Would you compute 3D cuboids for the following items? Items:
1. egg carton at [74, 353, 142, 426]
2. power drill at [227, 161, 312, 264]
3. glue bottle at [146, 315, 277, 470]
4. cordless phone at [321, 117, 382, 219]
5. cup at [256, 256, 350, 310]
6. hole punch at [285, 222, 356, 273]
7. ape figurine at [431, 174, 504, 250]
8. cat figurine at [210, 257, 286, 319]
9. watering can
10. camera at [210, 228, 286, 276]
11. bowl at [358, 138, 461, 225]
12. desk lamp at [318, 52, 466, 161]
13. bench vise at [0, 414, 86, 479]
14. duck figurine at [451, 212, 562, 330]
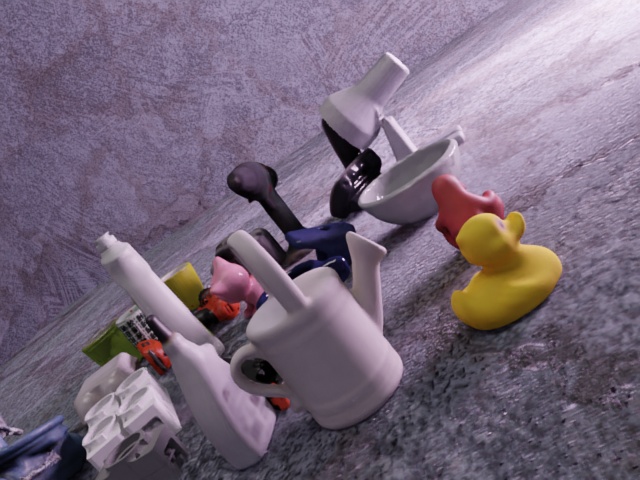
[{"bbox_3d":[-0.352,0.255,0.971,0.107,0.069,0.150,-38,14,-7],"label":"egg carton"},{"bbox_3d":[-0.089,-0.063,1.084,0.075,0.208,0.229,-34,14,9],"label":"power drill"},{"bbox_3d":[-0.111,0.138,0.560,0.037,0.173,0.078,-31,15,21],"label":"glue bottle"},{"bbox_3d":[0.040,-0.148,1.102,0.094,0.185,0.148,-22,20,45],"label":"cordless phone"},{"bbox_3d":[-0.001,0.077,0.658,0.117,0.095,0.091,-32,15,15],"label":"cup"},{"bbox_3d":[0.008,0.003,0.884,0.101,0.091,0.108,-38,14,-6],"label":"hole punch"},{"bbox_3d":[0.160,-0.036,0.648,0.077,0.092,0.076,-26,18,36],"label":"ape figurine"},{"bbox_3d":[-0.122,0.065,0.938,0.128,0.118,0.067,-43,16,-26],"label":"cat figurine"},{"bbox_3d":[-0.012,0.064,0.525,0.173,0.194,0.100,-44,16,-29],"label":"watering can"},{"bbox_3d":[-0.146,0.021,1.173,0.143,0.101,0.137,-31,15,21],"label":"camera"},{"bbox_3d":[0.143,-0.073,0.843,0.167,0.075,0.167,-34,14,10],"label":"bowl"},{"bbox_3d":[0.132,-0.227,1.080,0.203,0.214,0.118,-31,15,19],"label":"desk lamp"},{"bbox_3d":[-0.415,0.273,0.751,0.121,0.220,0.207,-37,14,-4],"label":"bench vise"},{"bbox_3d":[0.151,0.020,0.503,0.104,0.086,0.077,-38,14,-8],"label":"duck figurine"}]
